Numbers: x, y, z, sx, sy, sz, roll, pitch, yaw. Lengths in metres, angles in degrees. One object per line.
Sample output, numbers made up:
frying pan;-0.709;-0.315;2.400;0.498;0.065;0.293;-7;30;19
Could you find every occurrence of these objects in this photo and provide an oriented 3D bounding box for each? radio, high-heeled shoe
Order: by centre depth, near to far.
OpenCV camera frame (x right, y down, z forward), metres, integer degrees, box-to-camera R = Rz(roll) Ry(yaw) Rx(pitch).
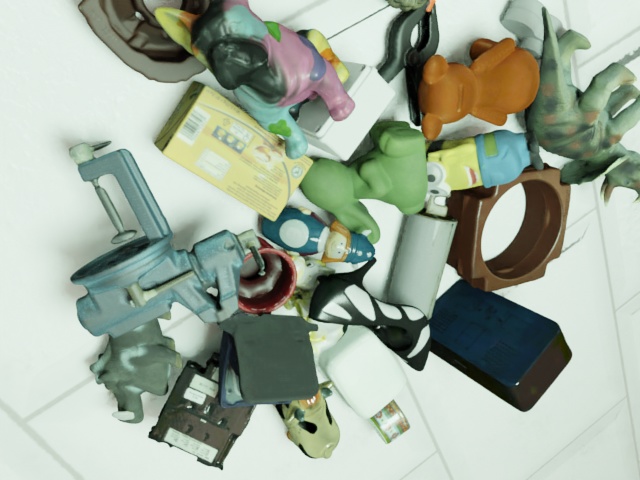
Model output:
high-heeled shoe;0.078;0.139;0.776;0.145;0.086;0.248;-44;116;-32
radio;0.273;0.158;0.868;0.131;0.230;0.073;-42;122;-12

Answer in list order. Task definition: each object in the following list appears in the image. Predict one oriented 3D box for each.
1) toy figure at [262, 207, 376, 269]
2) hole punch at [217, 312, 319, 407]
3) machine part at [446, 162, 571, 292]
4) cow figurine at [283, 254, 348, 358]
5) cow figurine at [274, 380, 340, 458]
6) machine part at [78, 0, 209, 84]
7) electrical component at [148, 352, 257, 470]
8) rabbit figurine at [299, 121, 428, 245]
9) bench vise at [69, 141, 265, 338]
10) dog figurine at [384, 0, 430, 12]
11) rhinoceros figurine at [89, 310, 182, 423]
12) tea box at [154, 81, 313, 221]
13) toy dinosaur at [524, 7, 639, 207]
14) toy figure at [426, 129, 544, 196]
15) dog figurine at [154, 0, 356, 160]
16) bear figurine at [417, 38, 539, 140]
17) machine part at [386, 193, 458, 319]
toy figure;-0.001;-0.001;0.726;0.058;0.155;0.064;-57;160;-49
hole punch;-0.072;0.159;0.699;0.142;0.116;0.092;5;151;-27
machine part;0.310;-0.027;0.898;0.201;0.087;0.201;-11;112;-23
cow figurine;-0.003;0.083;0.794;0.098;0.068;0.167;-24;121;-24
cow figurine;-0.023;0.256;0.813;0.085;0.127;0.194;-34;123;-23
machine part;-0.173;-0.265;0.586;0.179;0.056;0.179;-11;115;-24
electrical component;-0.151;0.226;0.735;0.115;0.058;0.134;30;80;-9
rabbit figurine;0.055;-0.082;0.753;0.170;0.121;0.158;-10;120;-1
bench vise;-0.190;-0.004;0.603;0.224;0.129;0.240;-23;105;3
dog figurine;0.154;-0.401;0.685;0.172;0.121;0.190;-13;128;-18
rhinoceros figurine;-0.240;0.150;0.699;0.112;0.073;0.190;-7;111;-25
tea box;-0.105;-0.108;0.671;0.169;0.068;0.098;34;92;-33
toy dinosaur;0.400;-0.188;0.843;0.404;0.131;0.192;22;118;-28
toy figure;0.224;-0.114;0.783;0.180;0.089;0.082;-12;111;17
dog figurine;-0.065;-0.203;0.576;0.108;0.192;0.219;-31;137;23
bear figurine;0.200;-0.210;0.747;0.196;0.132;0.120;-16;115;-19
machine part;0.159;0.038;0.853;0.079;0.079;0.243;3;108;-27
